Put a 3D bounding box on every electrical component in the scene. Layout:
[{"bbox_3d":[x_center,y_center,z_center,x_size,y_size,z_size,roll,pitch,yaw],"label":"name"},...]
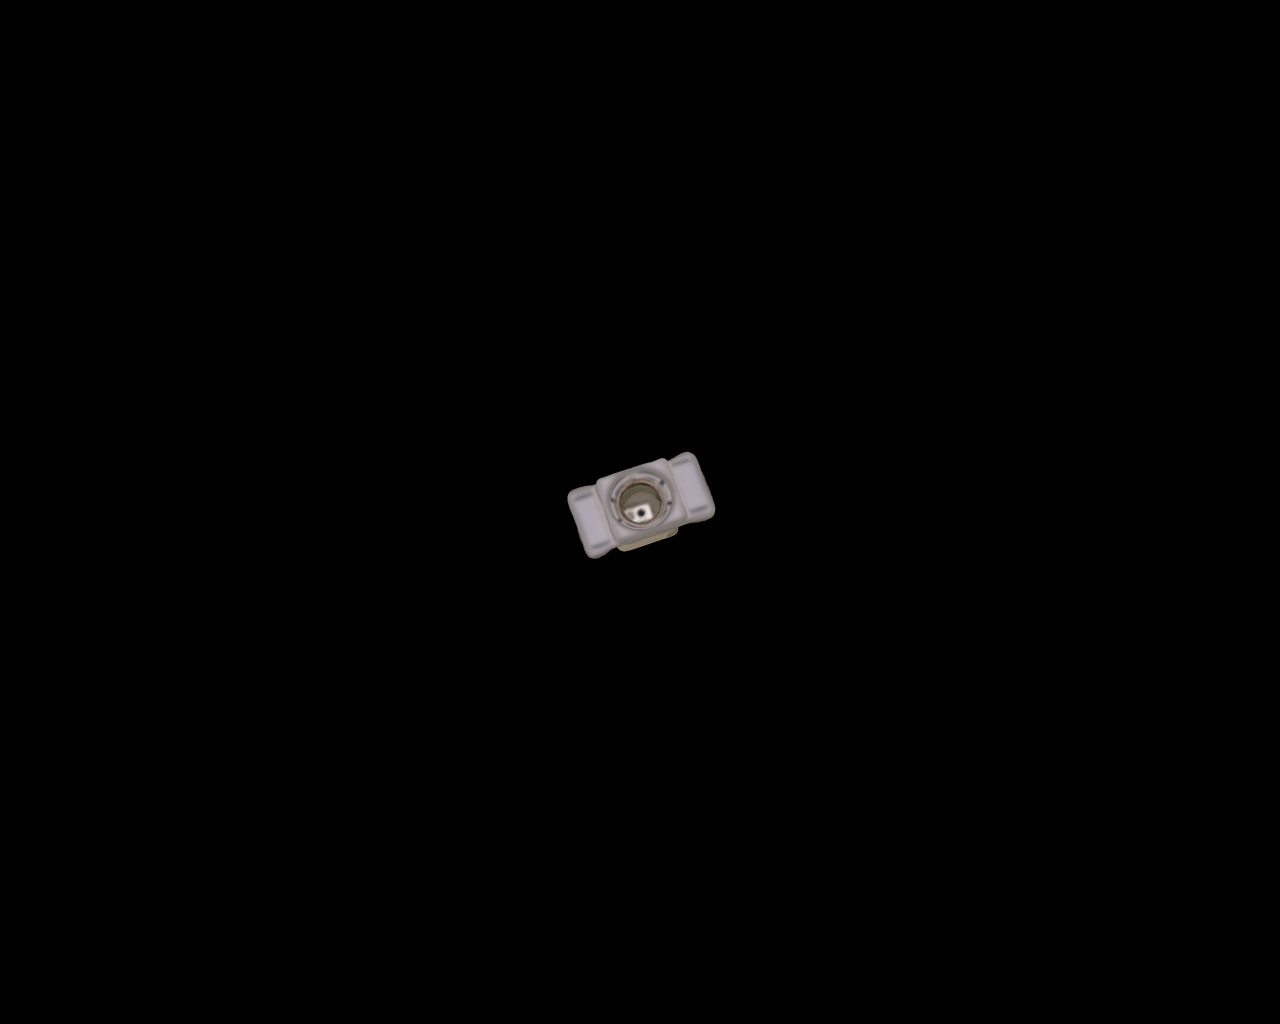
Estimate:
[{"bbox_3d":[0.001,-0.003,0.650,0.081,0.042,0.063,-18,-11,-4],"label":"electrical component"}]
